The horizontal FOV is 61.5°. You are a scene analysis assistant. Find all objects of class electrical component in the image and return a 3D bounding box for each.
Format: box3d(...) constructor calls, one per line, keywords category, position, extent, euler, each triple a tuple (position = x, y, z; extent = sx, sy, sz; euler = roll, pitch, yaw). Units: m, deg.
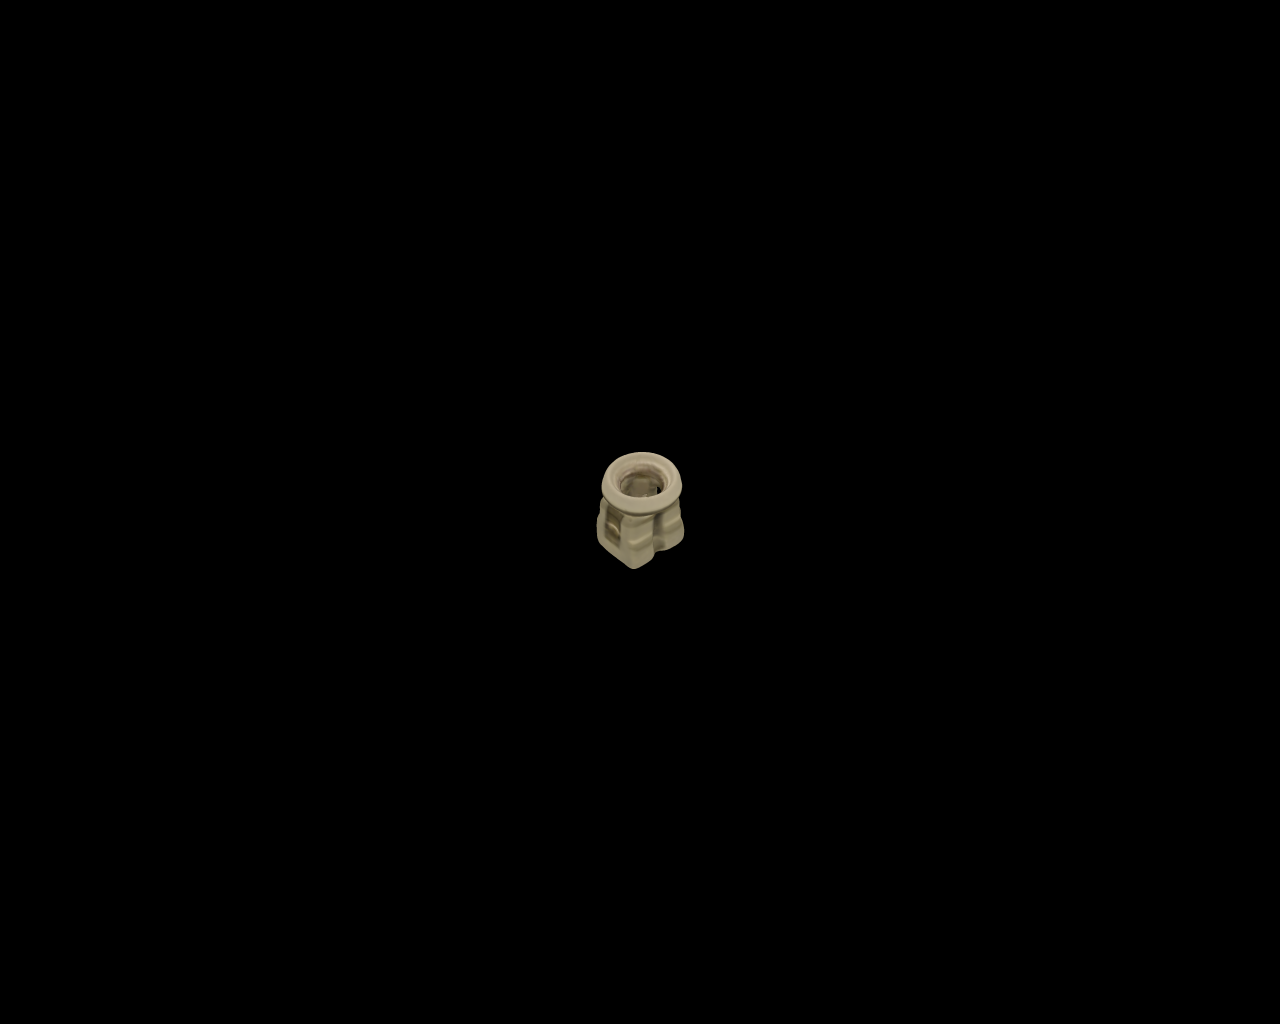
box3d(category="electrical component", position=(0.001, -0.003, 0.650), extent=(0.066, 0.055, 0.048), euler=(-31, 51, -30))
